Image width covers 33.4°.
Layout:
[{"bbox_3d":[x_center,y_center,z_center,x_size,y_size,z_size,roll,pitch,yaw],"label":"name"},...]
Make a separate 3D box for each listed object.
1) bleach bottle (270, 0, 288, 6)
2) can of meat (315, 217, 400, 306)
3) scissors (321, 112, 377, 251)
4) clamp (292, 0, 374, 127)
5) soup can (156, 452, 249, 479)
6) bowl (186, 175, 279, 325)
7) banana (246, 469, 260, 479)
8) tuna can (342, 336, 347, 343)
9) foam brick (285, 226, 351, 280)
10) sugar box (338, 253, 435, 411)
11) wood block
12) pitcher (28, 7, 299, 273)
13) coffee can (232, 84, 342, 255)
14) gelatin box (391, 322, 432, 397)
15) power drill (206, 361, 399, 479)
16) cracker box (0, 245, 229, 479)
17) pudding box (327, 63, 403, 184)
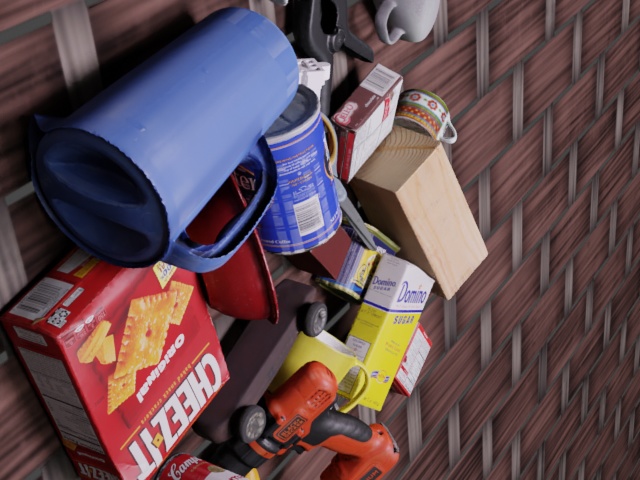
[{"bbox_3d":[0.008,-0.344,1.062,0.102,0.068,0.251,40,71,-56],"label":"bleach bottle"},{"bbox_3d":[0.044,0.029,1.284,0.102,0.058,0.084,35,75,-57],"label":"can of meat"},{"bbox_3d":[0.002,-0.048,1.175,0.096,0.016,0.202,-33,122,-24],"label":"scissors"},{"bbox_3d":[0.003,-0.205,1.136,0.120,0.039,0.171,-65,148,-21],"label":"clamp"},{"bbox_3d":[-0.110,0.264,1.081,0.068,0.102,0.068,-30,127,-50],"label":"soup can"},{"bbox_3d":[-0.092,0.012,0.996,0.055,0.162,0.162,-20,127,-11],"label":"bowl"},{"bbox_3d":[-0.100,0.353,1.198,0.069,0.037,0.197,45,64,-57],"label":"banana"},{"bbox_3d":[0.053,0.157,1.373,0.086,0.034,0.086,-30,127,-50],"label":"tuna can"},{"bbox_3d":[-0.008,0.001,1.190,0.078,0.051,0.053,49,60,-55],"label":"foam brick"},{"bbox_3d":[0.074,0.112,1.279,0.176,0.048,0.093,-65,151,-4],"label":"sugar box"},{"bbox_3d":[0.122,-0.033,1.316,0.090,0.091,0.206,-47,135,-18],"label":"wood block"},{"bbox_3d":[-0.110,-0.090,0.896,0.242,0.145,0.149,-51,135,-41],"label":"pitcher"},{"bbox_3d":[-0.039,-0.070,1.057,0.102,0.103,0.140,-49,141,-37],"label":"coffee can"},{"bbox_3d":[0.119,0.164,1.490,0.089,0.030,0.073,-63,149,-19],"label":"gelatin box"},{"bbox_3d":[-0.015,0.232,1.173,0.184,0.057,0.187,-43,132,11],"label":"power drill"},{"bbox_3d":[-0.169,0.098,0.943,0.164,0.072,0.213,-51,142,-37],"label":"cracker box"},{"bbox_3d":[0.048,-0.132,1.216,0.113,0.039,0.090,-50,162,-34],"label":"pudding box"}]
